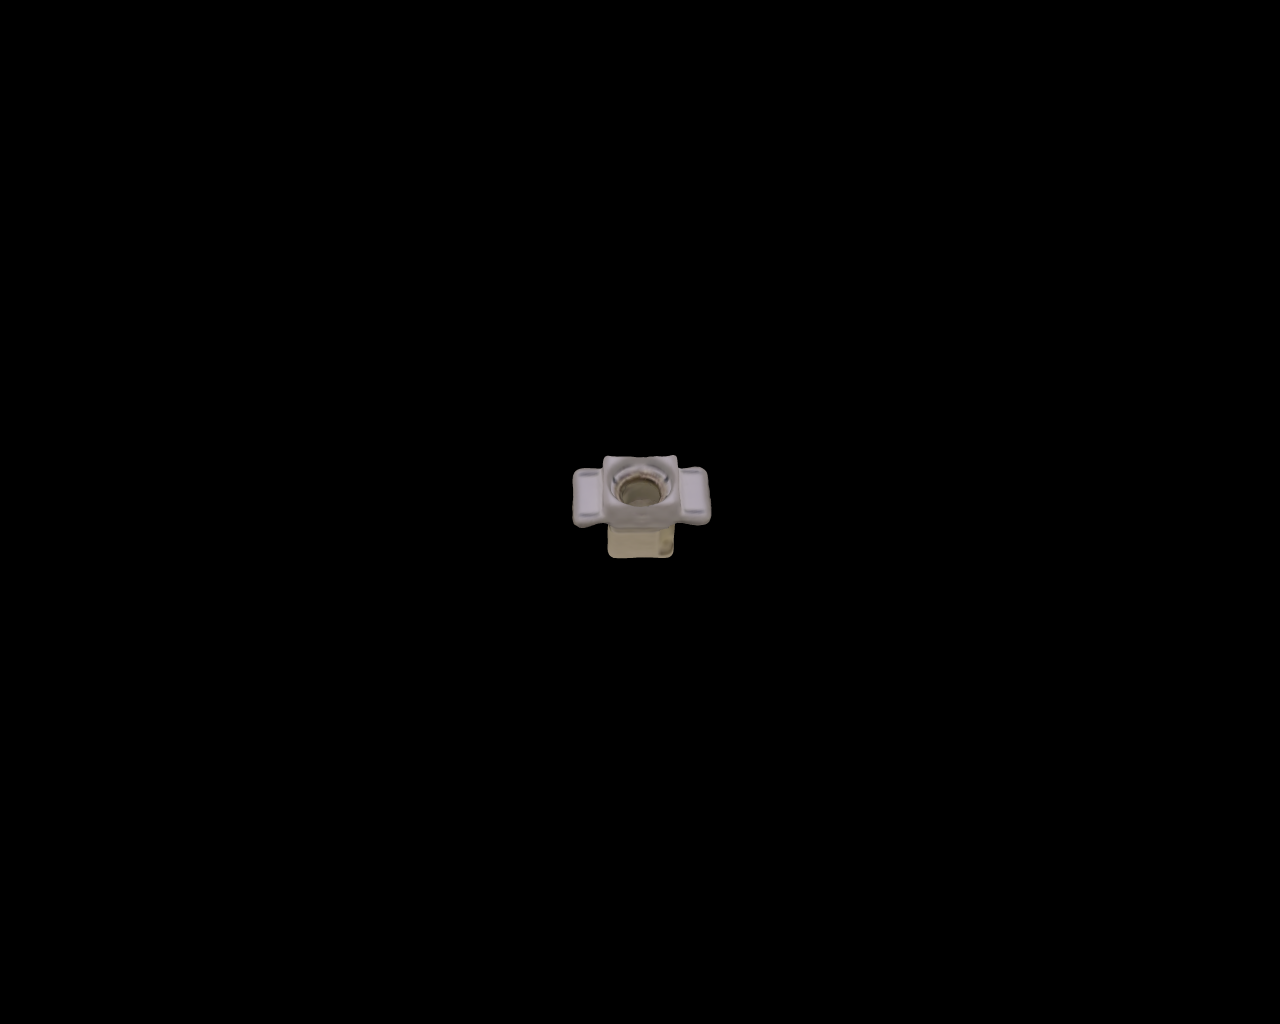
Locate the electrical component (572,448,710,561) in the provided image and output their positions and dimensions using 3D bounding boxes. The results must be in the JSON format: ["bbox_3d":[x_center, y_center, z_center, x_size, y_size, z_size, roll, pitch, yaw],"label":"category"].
[{"bbox_3d":[0.001,-0.003,0.650,0.081,0.042,0.063,0,-37,0],"label":"electrical component"}]
